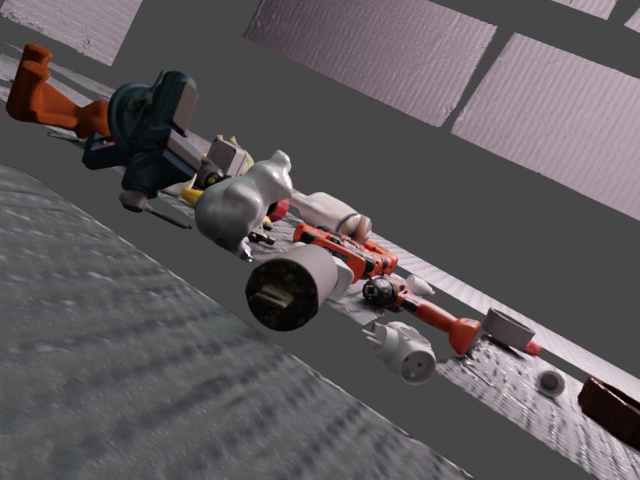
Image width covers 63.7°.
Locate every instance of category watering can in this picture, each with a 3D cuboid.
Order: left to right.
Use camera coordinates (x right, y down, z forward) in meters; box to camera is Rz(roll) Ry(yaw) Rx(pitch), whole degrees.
[{"bbox_3d":[0.004,-0.068,1.347,0.227,0.103,0.345,32,8,31],"label":"watering can"}]

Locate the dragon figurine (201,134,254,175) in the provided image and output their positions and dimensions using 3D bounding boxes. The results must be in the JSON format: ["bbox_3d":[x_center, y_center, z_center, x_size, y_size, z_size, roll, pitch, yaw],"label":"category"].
[{"bbox_3d":[-0.204,-0.180,1.460,0.243,0.121,0.414,36,17,3],"label":"dragon figurine"}]

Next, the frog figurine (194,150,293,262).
[{"bbox_3d":[-0.109,-0.067,0.755,0.122,0.159,0.138,26,6,-2],"label":"frog figurine"}]
